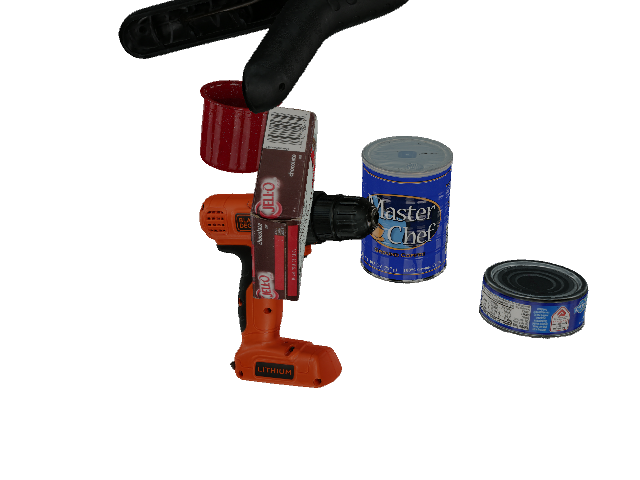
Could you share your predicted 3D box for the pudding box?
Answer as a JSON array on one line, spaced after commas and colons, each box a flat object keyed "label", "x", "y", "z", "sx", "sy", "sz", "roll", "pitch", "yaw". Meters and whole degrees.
[{"label": "pudding box", "x": -0.027, "y": -0.027, "z": 0.769, "sx": 0.039, "sy": 0.113, "sz": 0.090, "roll": 7, "pitch": -41, "yaw": 2}]

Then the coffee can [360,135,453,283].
[{"label": "coffee can", "x": 0.098, "y": -0.036, "z": 1.228, "sx": 0.103, "sy": 0.140, "sz": 0.103, "roll": 0, "pitch": 28, "yaw": 0}]

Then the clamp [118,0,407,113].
[{"label": "clamp", "x": -0.005, "y": -0.118, "z": 0.539, "sx": 0.171, "sy": 0.039, "sz": 0.120, "roll": -30, "pitch": 46, "yaw": -18}]

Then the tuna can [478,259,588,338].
[{"label": "tuna can", "x": 0.174, "y": 0.046, "z": 0.869, "sx": 0.086, "sy": 0.034, "sz": 0.086, "roll": 2, "pitch": 21, "yaw": -1}]

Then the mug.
[{"label": "mug", "x": -0.090, "y": -0.133, "z": 1.221, "sx": 0.093, "sy": 0.081, "sz": 0.117, "roll": 14, "pitch": 27, "yaw": 11}]

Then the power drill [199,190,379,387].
[{"label": "power drill", "x": -0.025, "y": 0.043, "z": 1.022, "sx": 0.185, "sy": 0.188, "sz": 0.057, "roll": 2, "pitch": 13, "yaw": 29}]
